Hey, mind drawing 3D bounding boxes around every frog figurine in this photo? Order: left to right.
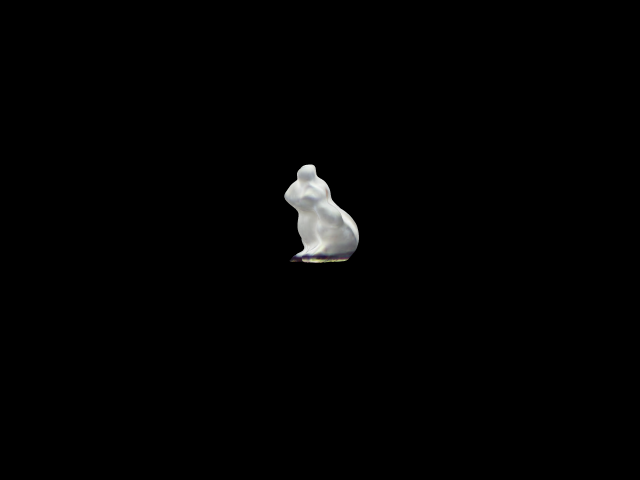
[{"bbox_3d":[0.003,-0.043,0.850,0.123,0.160,0.137,0,-2,-2],"label":"frog figurine"}]
